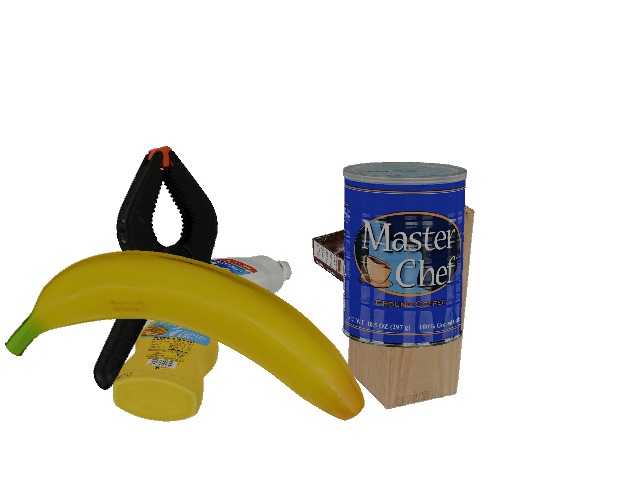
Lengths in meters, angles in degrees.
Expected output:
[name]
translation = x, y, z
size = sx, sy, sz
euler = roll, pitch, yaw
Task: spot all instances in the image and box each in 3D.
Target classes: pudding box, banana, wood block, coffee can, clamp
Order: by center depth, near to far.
[banana]
translation = -0.068, 0.045, 0.580
size = 0.198, 0.070, 0.037
euler = 11, 12, 4
[coffee can]
translation = 0.070, 0.009, 0.896
size = 0.103, 0.140, 0.103
euler = 0, 10, 0
[clamp]
translation = -0.123, 0.023, 0.951
size = 0.164, 0.210, 0.036
euler = 0, -1, -33
[wood block]
translation = 0.090, 0.056, 1.099
size = 0.090, 0.206, 0.091
euler = -9, 25, -24
[pudding box]
translation = 0.059, 0.015, 1.343
size = 0.113, 0.039, 0.090
euler = -17, 28, -26

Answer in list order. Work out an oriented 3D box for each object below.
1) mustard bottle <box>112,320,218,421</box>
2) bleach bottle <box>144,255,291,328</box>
[mustard bottle]
translation = -0.170, 0.132, 1.235
size = 0.096, 0.058, 0.191
euler = 5, 26, 4
[bleach bottle]
translation = -0.147, 0.057, 1.437
size = 0.250, 0.068, 0.103
euler = -11, 26, -43
